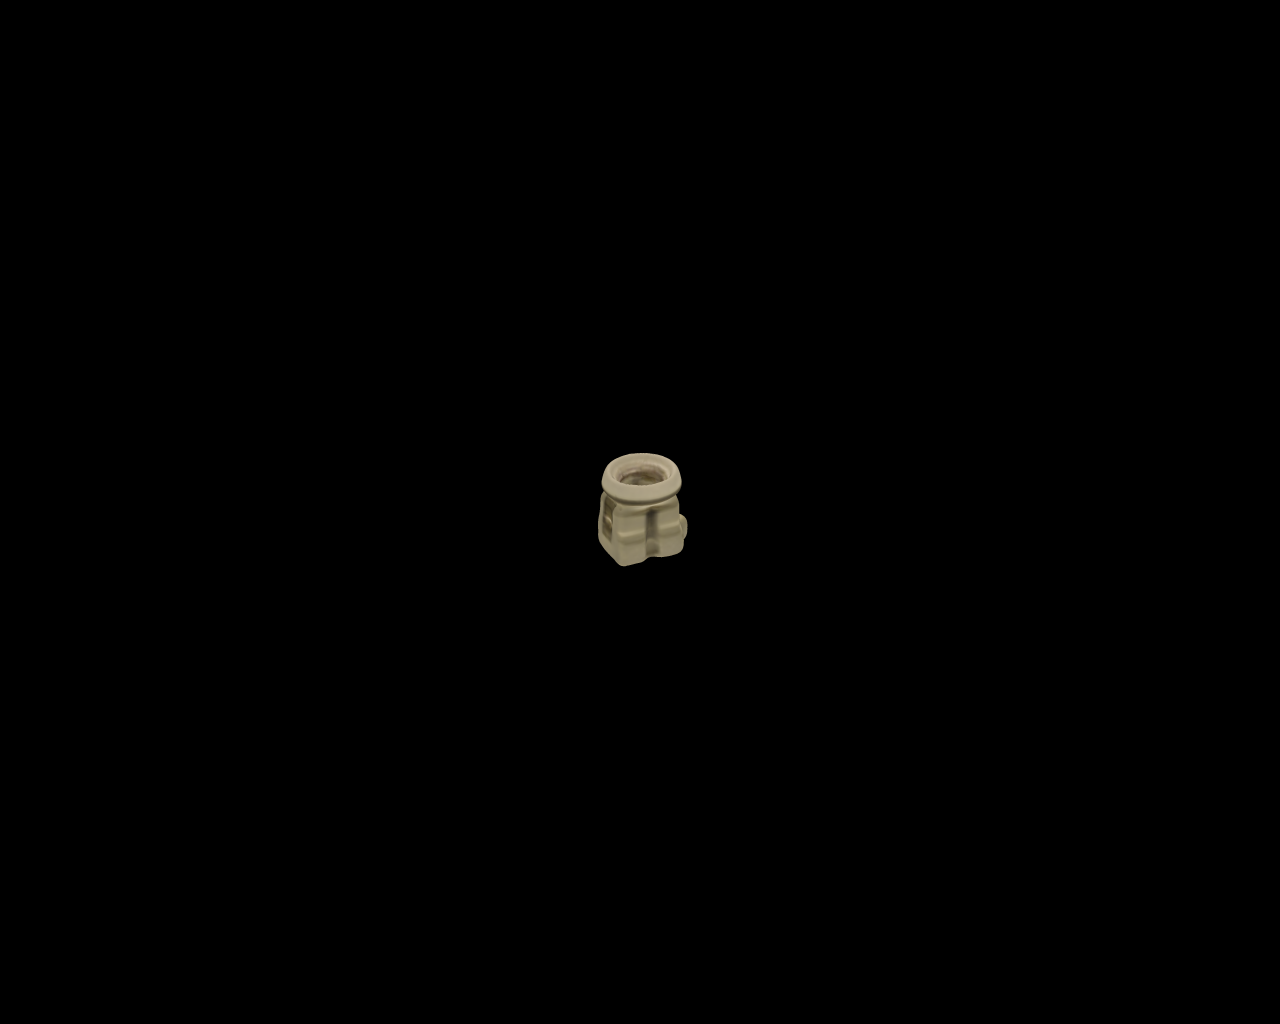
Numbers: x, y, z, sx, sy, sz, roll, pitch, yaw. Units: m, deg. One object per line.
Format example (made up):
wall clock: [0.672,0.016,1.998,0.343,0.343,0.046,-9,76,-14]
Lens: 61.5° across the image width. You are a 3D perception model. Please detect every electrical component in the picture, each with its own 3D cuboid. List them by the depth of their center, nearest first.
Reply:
electrical component: [0.001,-0.003,0.650,0.066,0.055,0.048,-13,32,-22]
